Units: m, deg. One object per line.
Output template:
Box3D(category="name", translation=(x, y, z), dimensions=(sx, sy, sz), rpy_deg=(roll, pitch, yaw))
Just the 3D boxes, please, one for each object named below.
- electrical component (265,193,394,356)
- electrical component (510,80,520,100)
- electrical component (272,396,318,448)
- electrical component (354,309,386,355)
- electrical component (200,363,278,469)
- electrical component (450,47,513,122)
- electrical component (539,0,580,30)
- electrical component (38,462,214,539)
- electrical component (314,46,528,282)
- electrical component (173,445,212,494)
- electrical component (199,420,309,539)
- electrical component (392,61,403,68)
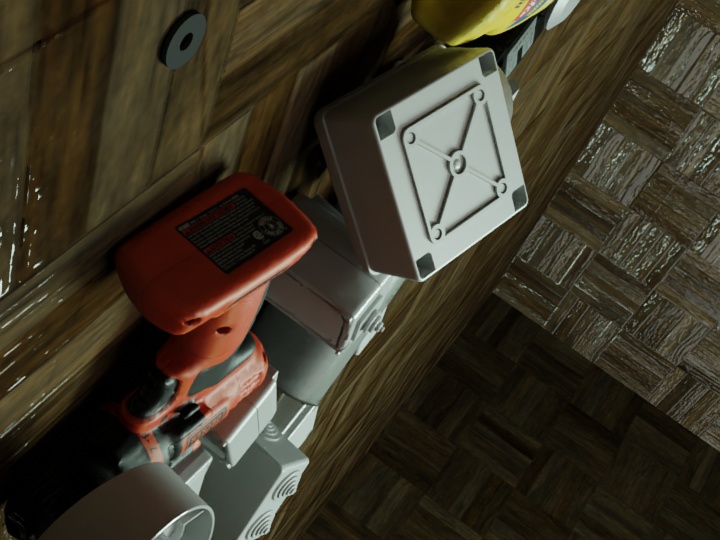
Box3D(category="electrical component", translation=(-0.018, 0.004, 0.694), dimensions=(0.061, 0.096, 0.061), rpy_deg=(-50, 170, -26))
Box3D(category="electrical component", translation=(0.084, -0.124, 0.891), dimensions=(0.089, 0.050, 0.055), rpy_deg=(-48, 168, -36))
Box3D(category="electrical component", translation=(-0.093, 0.156, 0.992), dimensions=(0.108, 0.056, 0.108), rpy_deg=(-50, 170, -22))
Box3D(category="electrical component", translation=(0.004, 0.033, 1.070), dimensions=(0.076, 0.047, 0.065), rpy_deg=(-50, 170, -24))
Box3D(category="electrical component", translation=(-0.093, 0.086, 0.723), dimensions=(0.061, 0.062, 0.096), rpy_deg=(-51, 170, -19))
Box3D(category="electrical component", translation=(0.066, -0.113, 0.758), dimensions=(0.080, 0.080, 0.051), rpy_deg=(-55, 176, 2))
Box3D(category="electrical component", translation=(0.153, -0.233, 0.841), dimensions=(0.080, 0.051, 0.080), rpy_deg=(-52, 171, -12))
Box3D(category="electrical component", translation=(-0.118, 0.147, 0.541), dimensions=(0.099, 0.064, 0.099), rpy_deg=(-38, 160, -16))
Box3D(category="electrical component", translation=(0.039, -0.065, 0.646), dimensions=(0.109, 0.056, 0.108), rpy_deg=(-35, 120, -32))
Box3D(category="electrical component", translation=(-0.144, 0.153, 0.708), dimensions=(0.062, 0.061, 0.096), rpy_deg=(-42, 165, -53))
Box3D(category="electrical component", translation=(-0.099, 0.155, 0.835), dimensions=(0.099, 0.100, 0.048), rpy_deg=(-57, 157, 16))
Box3D(category="electrical component", translation=(0.025, -0.100, 0.716), dimensions=(0.065, 0.044, 0.044), rpy_deg=(-54, 172, 31))
